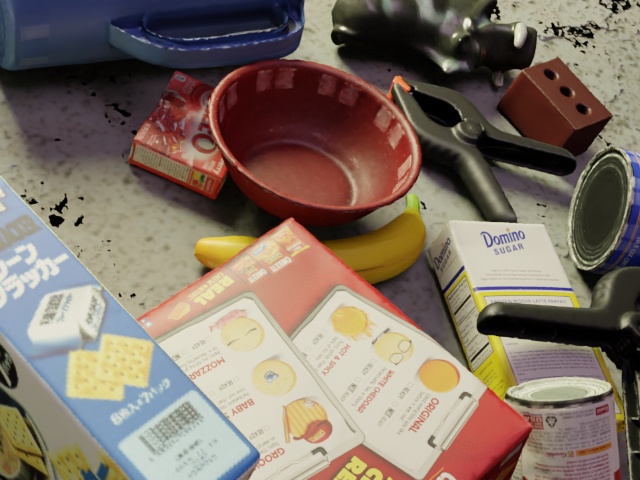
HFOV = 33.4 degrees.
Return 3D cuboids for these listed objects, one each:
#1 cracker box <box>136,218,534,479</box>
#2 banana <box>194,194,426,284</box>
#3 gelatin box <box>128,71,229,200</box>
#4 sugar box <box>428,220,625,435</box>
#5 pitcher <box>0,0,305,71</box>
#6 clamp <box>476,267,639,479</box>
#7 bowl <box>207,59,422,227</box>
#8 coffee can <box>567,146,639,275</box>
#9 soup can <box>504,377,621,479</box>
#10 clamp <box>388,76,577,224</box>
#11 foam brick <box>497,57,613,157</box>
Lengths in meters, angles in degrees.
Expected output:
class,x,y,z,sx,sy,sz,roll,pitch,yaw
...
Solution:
class,x,y,z,sx,sy,sz,roll,pitch,yaw
cracker box,-0.009,0.106,0.646,0.164,0.072,0.214,-34,60,-27
banana,0.007,0.010,0.789,0.197,0.037,0.070,-11,36,-30
gelatin box,-0.096,-0.082,0.822,0.073,0.030,0.089,24,50,-2
sugar box,0.150,0.068,0.788,0.093,0.048,0.176,2,50,-25
pitcher,-0.137,-0.196,0.833,0.242,0.149,0.145,-15,100,-25
clamp,0.212,0.068,0.763,0.164,0.036,0.209,44,47,8
bowl,-0.009,-0.062,0.789,0.162,0.055,0.162,11,45,-11
coffee can,0.287,-0.011,0.863,0.140,0.103,0.103,12,51,-12
soup can,0.152,0.142,0.664,0.068,0.069,0.102,-7,94,-26
clamp,0.122,-0.074,0.892,0.171,0.039,0.120,29,43,10
foam brick,0.208,-0.114,0.948,0.052,0.051,0.078,-22,64,-33
